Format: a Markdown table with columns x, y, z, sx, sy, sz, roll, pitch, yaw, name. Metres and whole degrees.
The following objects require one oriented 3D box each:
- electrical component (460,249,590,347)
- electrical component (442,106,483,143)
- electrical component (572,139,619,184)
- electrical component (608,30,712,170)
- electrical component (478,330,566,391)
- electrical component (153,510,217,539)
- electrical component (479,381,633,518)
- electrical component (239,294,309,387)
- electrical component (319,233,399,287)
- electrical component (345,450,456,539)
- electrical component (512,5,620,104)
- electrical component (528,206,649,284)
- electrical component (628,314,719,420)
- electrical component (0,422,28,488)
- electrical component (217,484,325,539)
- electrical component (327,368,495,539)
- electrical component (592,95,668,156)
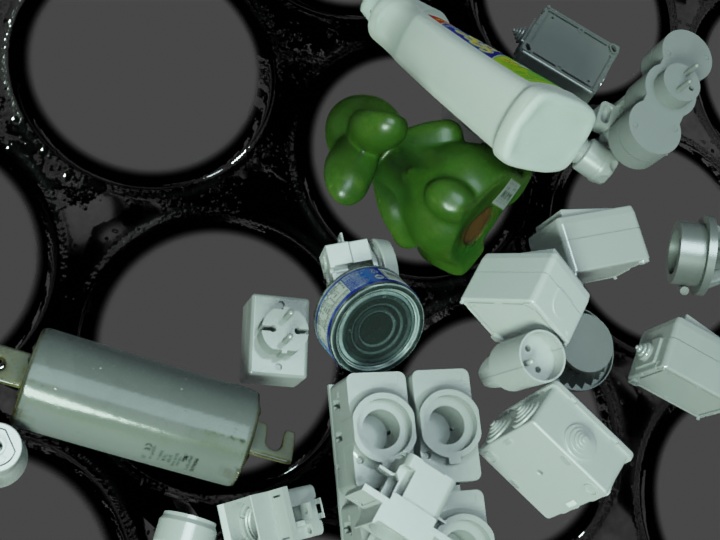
| x | y | z | sx | sy | sz | roll | pitch | yaw | name |
| --- | --- | --- | --- | --- | --- | --- | --- | --- | --- |
| 0.137 | 0.021 | 0.915 | 0.061 | 0.096 | 0.061 | 46 | 61 | -31 | electrical component |
| 0.125 | -0.141 | 0.987 | 0.099 | 0.064 | 0.099 | 2 | 66 | -5 | electrical component |
| 0.210 | -0.109 | 1.007 | 0.061 | 0.035 | 0.035 | 34 | 66 | -3 | electrical component |
| 0.277 | -0.160 | 0.959 | 0.052 | 0.074 | 0.138 | 32 | 67 | -6 | electrical component |
| 0.131 | 0.078 | 0.898 | 0.043 | 0.081 | 0.043 | 6 | 74 | -21 | electrical component |
| -0.133 | 0.209 | 0.791 | 0.045 | 0.045 | 0.055 | 19 | 68 | -12 | electrical component |
| 0.157 | 0.149 | 0.876 | 0.100 | 0.100 | 0.048 | 44 | 53 | -1 | electrical component |
| -0.063 | 0.051 | 0.845 | 0.047 | 0.077 | 0.065 | 6 | 71 | -16 | electrical component |
| 0.000 | 0.000 | 0.899 | 0.055 | 0.048 | 0.066 | -11 | 77 | -13 | electrical component |
| 0.035 | 0.172 | 0.791 | 0.081 | 0.042 | 0.063 | 34 | 65 | -6 | electrical component |
| 0.183 | -0.196 | 1.015 | 0.096 | 0.061 | 0.061 | 31 | 66 | 2 | electrical component |
| 0.209 | -0.023 | 0.965 | 0.096 | 0.062 | 0.061 | -10 | 77 | -21 | electrical component |
| 0.289 | 0.082 | 0.959 | 0.096 | 0.062 | 0.061 | 28 | 67 | -8 | electrical component |
| -0.258 | 0.129 | 0.763 | 0.044 | 0.065 | 0.044 | 5 | 72 | -17 | electrical component |
| -0.065 | 0.188 | 0.807 | 0.064 | 0.081 | 0.042 | -2 | 73 | -42 | electrical component |
| 0.041 | 0.175 | 0.849 | 0.105 | 0.060 | 0.186 | -1 | 74 | -18 | electrical component |
| 0.267 | -0.139 | 1.023 | 0.078 | 0.057 | 0.058 | 26 | 67 | -9 | electrical component |
